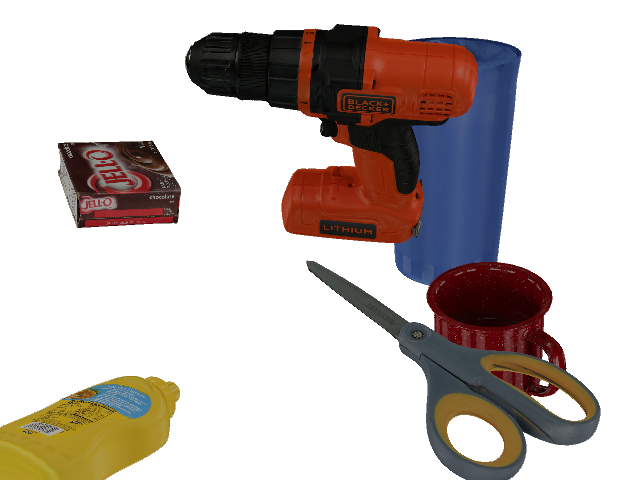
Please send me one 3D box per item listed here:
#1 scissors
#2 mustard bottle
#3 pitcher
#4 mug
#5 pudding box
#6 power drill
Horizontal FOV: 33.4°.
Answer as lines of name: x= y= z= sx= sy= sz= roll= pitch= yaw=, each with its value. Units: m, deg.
scissors: x=0.048 y=0.068 z=0.575 sx=0.202 sy=0.016 sz=0.096 roll=21 pitch=43 yaw=29
mustard bottle: x=-0.178 y=0.152 z=0.853 sx=0.096 sy=0.058 sz=0.191 roll=6 pitch=16 yaw=30
pitcher: x=0.136 y=-0.084 z=1.097 sx=0.149 sy=0.243 sz=0.145 roll=-9 pitch=25 yaw=-18
mug: x=0.137 y=0.079 z=0.809 sx=0.093 sy=0.081 sz=0.117 roll=-28 pitch=38 yaw=-34
pudding box: x=-0.182 y=-0.052 z=0.951 sx=0.089 sy=0.039 sz=0.114 roll=-3 pitch=26 yaw=-22
power drill: x=0.007 y=-0.070 z=0.730 sx=0.184 sy=0.057 sz=0.188 roll=6 pitch=-30 yaw=5
